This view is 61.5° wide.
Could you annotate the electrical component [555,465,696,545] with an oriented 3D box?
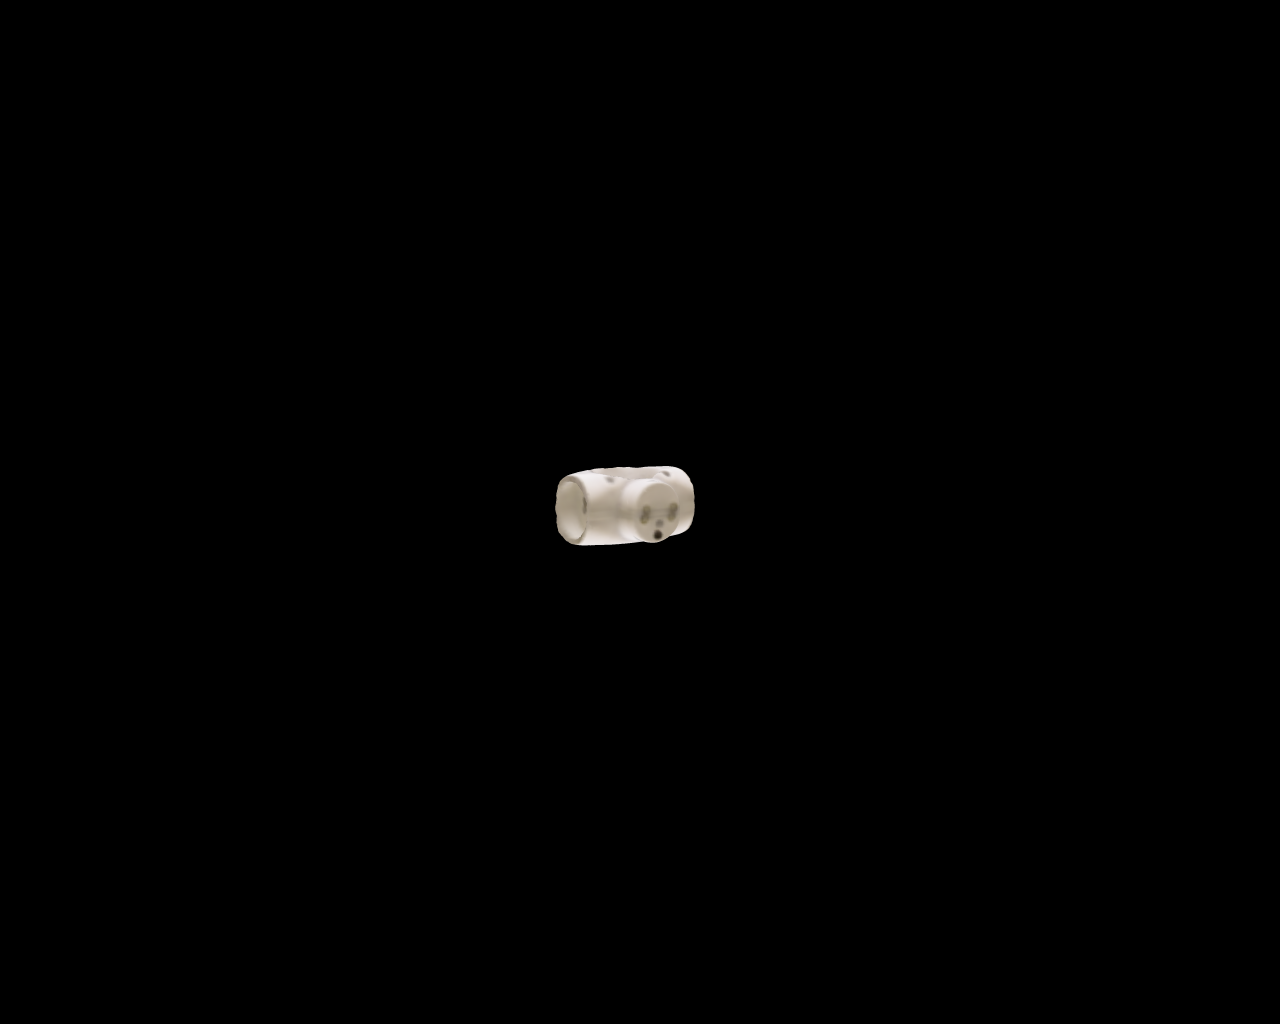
[{"bbox_3d":[0.001,-0.003,0.650,0.077,0.044,0.079,-6,11,-32],"label":"electrical component"}]
